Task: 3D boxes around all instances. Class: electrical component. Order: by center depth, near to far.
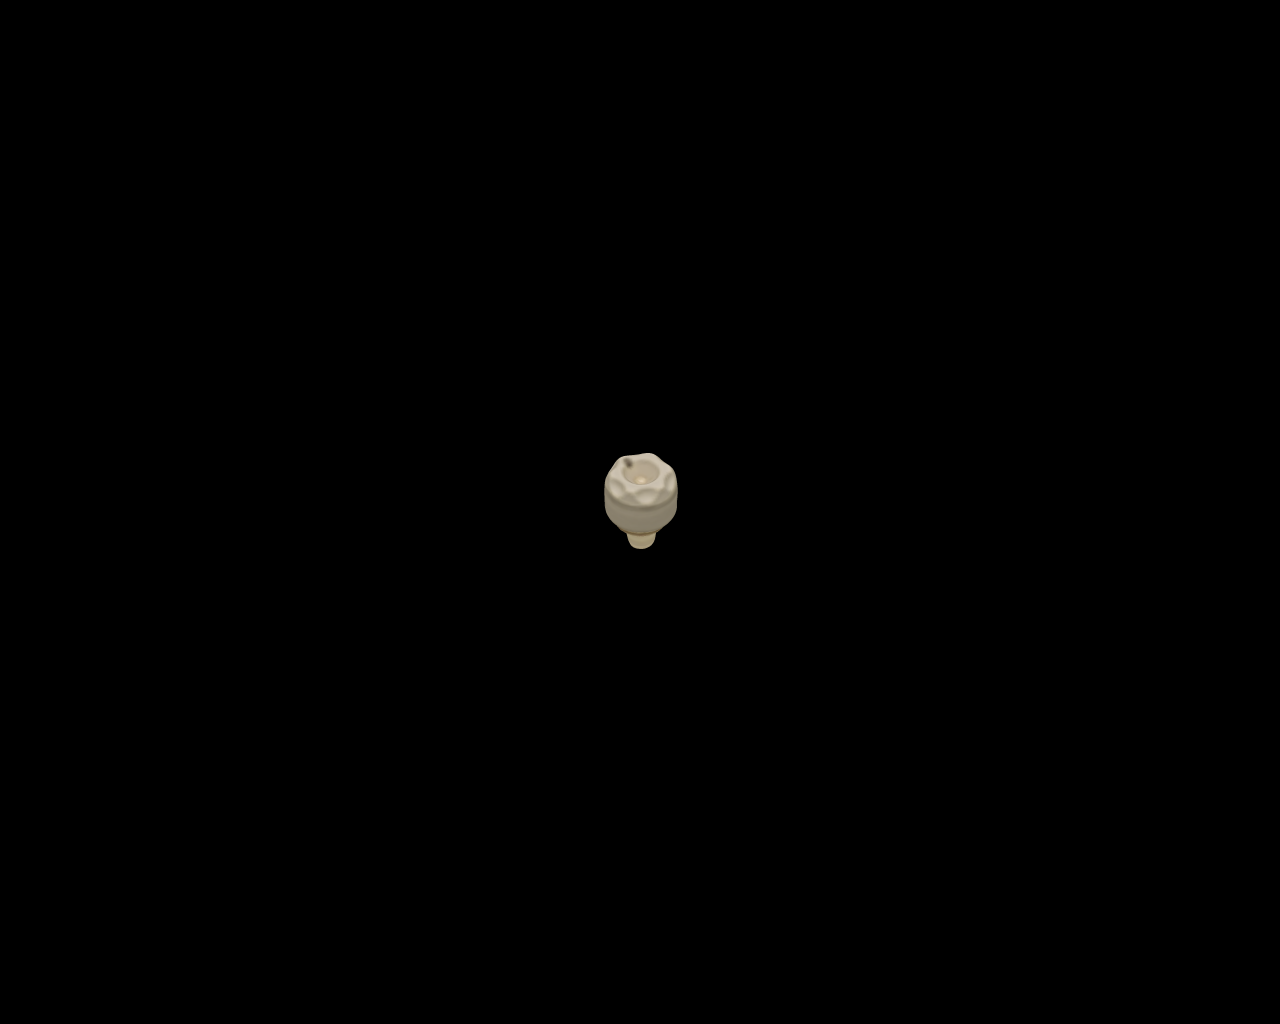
[{"bbox_3d":[0.001,-0.003,0.650,0.043,0.062,0.043,0,44,0],"label":"electrical component"}]
